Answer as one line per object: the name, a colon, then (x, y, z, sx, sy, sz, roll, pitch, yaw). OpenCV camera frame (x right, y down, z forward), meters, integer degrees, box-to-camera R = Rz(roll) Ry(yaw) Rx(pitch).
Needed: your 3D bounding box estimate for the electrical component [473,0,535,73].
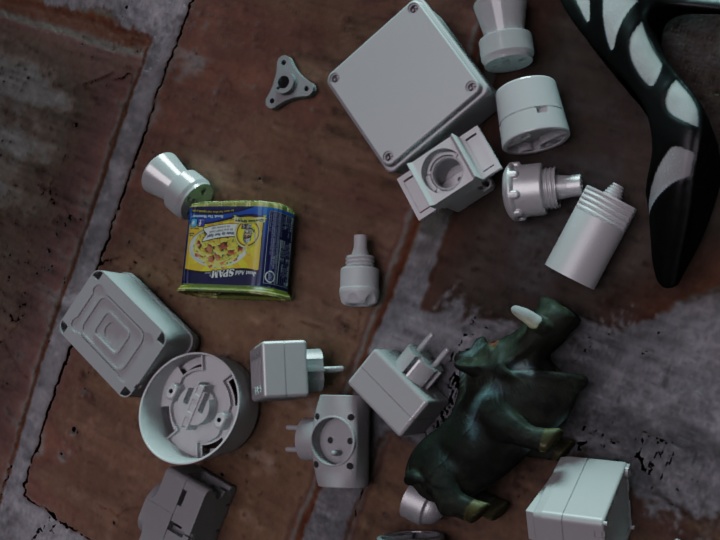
electrical component: (0.120, -0.197, 0.891, 0.045, 0.045, 0.055, -11, 80, 25)

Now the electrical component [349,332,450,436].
electrical component: (0.044, 0.087, 0.892, 0.066, 0.047, 0.076, 44, 104, 24)

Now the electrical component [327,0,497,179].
electrical component: (0.046, -0.152, 0.915, 0.109, 0.056, 0.108, -39, 69, 17)

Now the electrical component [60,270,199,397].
electrical component: (-0.217, 0.061, 1.017, 0.113, 0.057, 0.078, 40, 102, 24)

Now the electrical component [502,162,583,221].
electrical component: (0.147, -0.065, 0.863, 0.062, 0.048, 0.048, -4, 82, 18)

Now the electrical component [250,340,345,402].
electrical component: (-0.052, 0.087, 0.930, 0.076, 0.083, 0.047, -1, 81, -13)

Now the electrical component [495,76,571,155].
electrical component: (0.138, -0.125, 0.869, 0.055, 0.055, 0.047, -16, 74, 24)

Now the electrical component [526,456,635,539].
electrical component: (0.166, 0.182, 0.800, 0.061, 0.096, 0.061, 2, 113, 26)

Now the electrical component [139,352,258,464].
electrical component: (-0.144, 0.124, 0.970, 0.099, 0.064, 0.099, -3, 83, 26)

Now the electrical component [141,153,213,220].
electrical component: (-0.173, -0.079, 1.019, 0.055, 0.045, 0.045, 37, 100, 24)

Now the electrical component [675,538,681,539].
electrical component: (0.229, 0.231, 0.790, 0.044, 0.044, 0.065, 39, 97, 24)

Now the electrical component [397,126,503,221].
electrical component: (0.078, -0.077, 0.886, 0.081, 0.064, 0.042, -32, 73, 20)

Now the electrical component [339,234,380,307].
electrical component: (0.000, 0.000, 0.932, 0.035, 0.035, 0.061, -3, 80, 26)

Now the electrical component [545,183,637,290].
electrical component: (0.183, -0.030, 0.841, 0.043, 0.043, 0.081, 30, 97, 26)

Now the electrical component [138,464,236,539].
electrical component: (-0.162, 0.226, 0.975, 0.056, 0.050, 0.089, 24, 95, 26)

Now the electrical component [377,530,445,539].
electrical component: (0.043, 0.239, 0.872, 0.055, 0.055, 0.047, -6, 85, 25)

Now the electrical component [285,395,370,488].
electrical component: (-0.030, 0.146, 0.923, 0.079, 0.044, 0.077, -2, 83, 26)
